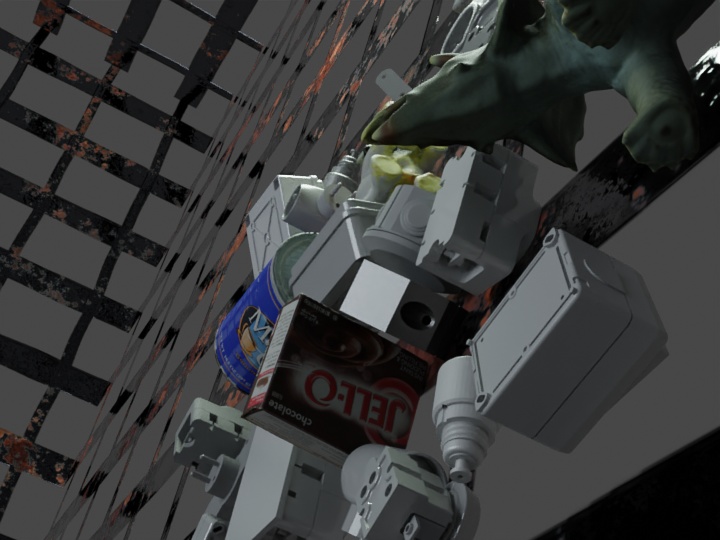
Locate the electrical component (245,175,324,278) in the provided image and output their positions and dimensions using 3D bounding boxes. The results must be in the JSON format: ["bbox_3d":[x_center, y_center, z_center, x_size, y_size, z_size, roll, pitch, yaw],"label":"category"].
[{"bbox_3d":[-0.079,-0.035,1.199,0.109,0.056,0.108,-44,51,53],"label":"electrical component"}]

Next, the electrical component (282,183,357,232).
[{"bbox_3d":[-0.030,-0.063,1.117,0.079,0.077,0.043,-47,22,46],"label":"electrical component"}]

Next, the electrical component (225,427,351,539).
[{"bbox_3d":[-0.041,0.142,0.827,0.105,0.060,0.186,-50,20,43],"label":"electrical component"}]

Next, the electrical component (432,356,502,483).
[{"bbox_3d":[0.061,0.085,0.611,0.040,0.040,0.078,-50,19,43],"label":"electrical component"}]

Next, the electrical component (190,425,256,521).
[{"bbox_3d":[-0.117,0.191,0.978,0.138,0.074,0.052,-60,15,13],"label":"electrical component"}]

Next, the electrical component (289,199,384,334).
[{"bbox_3d":[0.000,0.000,0.872,0.113,0.078,0.057,-50,43,42],"label":"electrical component"}]

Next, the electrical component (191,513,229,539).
[{"bbox_3d":[-0.119,0.258,0.891,0.096,0.062,0.061,-66,14,-12],"label":"electrical component"}]

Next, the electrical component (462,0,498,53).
[{"bbox_3d":[0.113,-0.159,0.821,0.054,0.059,0.095,-37,30,60],"label":"electrical component"}]

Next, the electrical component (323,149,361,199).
[{"bbox_3d":[-0.020,-0.100,1.219,0.078,0.040,0.040,-67,15,-14],"label":"electrical component"}]

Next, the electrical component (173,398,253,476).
[{"bbox_3d":[-0.128,0.166,1.028,0.050,0.089,0.055,-60,15,12],"label":"electrical component"}]

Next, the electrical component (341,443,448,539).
[{"bbox_3d":[0.013,0.148,0.661,0.079,0.043,0.077,-67,15,-12],"label":"electrical component"}]

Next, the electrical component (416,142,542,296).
[{"bbox_3d":[0.082,-0.035,0.716,0.050,0.056,0.089,-41,26,56],"label":"electrical component"}]

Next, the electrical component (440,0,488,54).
[{"bbox_3d":[0.105,-0.181,0.887,0.095,0.059,0.054,-68,15,-18],"label":"electrical component"}]

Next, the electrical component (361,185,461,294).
[{"bbox_3d":[0.046,-0.021,0.774,0.051,0.080,0.080,-61,13,-13],"label":"electrical component"}]

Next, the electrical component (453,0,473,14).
[{"bbox_3d":[0.129,-0.266,0.977,0.077,0.047,0.065,-29,37,66],"label":"electrical component"}]

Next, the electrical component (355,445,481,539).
[{"bbox_3d":[0.033,0.133,0.594,0.048,0.055,0.066,-60,15,12],"label":"electrical component"}]

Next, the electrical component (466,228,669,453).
[{"bbox_3d":[0.097,0.041,0.521,0.096,0.061,0.061,-56,16,26],"label":"electrical component"}]
